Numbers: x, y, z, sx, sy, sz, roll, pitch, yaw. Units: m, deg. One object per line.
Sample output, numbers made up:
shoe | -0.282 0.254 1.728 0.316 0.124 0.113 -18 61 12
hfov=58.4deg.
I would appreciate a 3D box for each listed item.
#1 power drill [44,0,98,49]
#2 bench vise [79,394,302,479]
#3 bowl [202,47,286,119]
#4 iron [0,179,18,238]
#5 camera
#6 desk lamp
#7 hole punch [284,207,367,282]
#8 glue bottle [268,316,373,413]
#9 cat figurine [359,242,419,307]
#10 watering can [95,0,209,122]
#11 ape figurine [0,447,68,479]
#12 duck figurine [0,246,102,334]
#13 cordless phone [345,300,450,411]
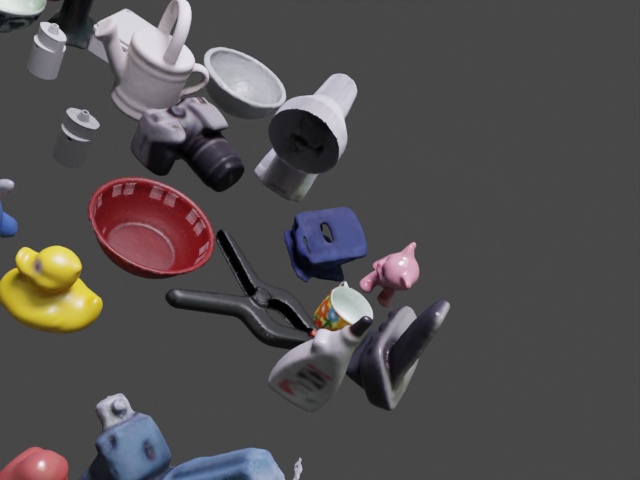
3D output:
power drill | -0.371 -0.429 0.928 0.076 0.208 0.229 26 38 -18
bench vise | -0.112 0.208 0.456 0.207 0.219 0.122 38 35 -1
bowl | -0.152 -0.281 1.076 0.168 0.074 0.167 24 38 -20
iron | -0.417 -0.040 0.521 0.259 0.141 0.118 17 41 -28
camera | -0.186 -0.144 0.875 0.136 0.100 0.143 48 36 12
desk lamp | -0.022 -0.168 0.950 0.118 0.213 0.203 34 36 -7
hole punch | 0.008 0.003 0.896 0.101 0.091 0.108 9 45 -35
glue bottle | 0.009 0.139 0.678 0.078 0.173 0.037 32 36 -10
cat figurine | 0.127 0.047 0.932 0.067 0.117 0.128 40 35 1
watering can | -0.254 -0.284 0.887 0.173 0.193 0.100 -10 57 -47
ape figurine | -0.232 0.203 0.465 0.076 0.092 0.077 14 42 -31
duck figurine | -0.276 0.045 0.602 0.105 0.086 0.077 28 37 -15
cordless phone | 0.129 0.133 0.782 0.094 0.185 0.148 40 35 2
